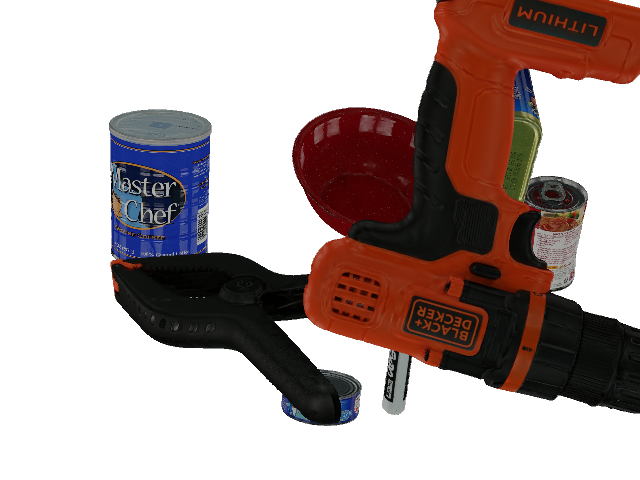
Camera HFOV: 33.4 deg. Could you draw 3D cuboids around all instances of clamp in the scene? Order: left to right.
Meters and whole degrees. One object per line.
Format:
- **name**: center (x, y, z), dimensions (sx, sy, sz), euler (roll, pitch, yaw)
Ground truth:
- **clamp**: center (-0.037, 0.040, 0.678), dimensions (0.210, 0.036, 0.164), euler (15, 30, 30)

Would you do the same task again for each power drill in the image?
- **power drill**: center (0.100, -0.021, 0.505), dimensions (0.184, 0.188, 0.057), euler (16, 5, 0)

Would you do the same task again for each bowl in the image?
- **bowl**: center (0.048, -0.049, 0.979), dimensions (0.162, 0.162, 0.055), euler (0, -41, -16)

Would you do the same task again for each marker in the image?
- **marker**: center (0.063, 0.091, 0.836), dimensions (0.020, 0.121, 0.020), euler (2, 41, -2)

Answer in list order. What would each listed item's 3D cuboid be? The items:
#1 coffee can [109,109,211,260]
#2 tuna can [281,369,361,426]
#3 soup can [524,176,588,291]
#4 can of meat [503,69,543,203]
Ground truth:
- **coffee can**: center (-0.165, -0.054, 1.099), dimensions (0.103, 0.140, 0.103), euler (3, 23, -2)
- **tuna can**: center (0.000, 0.169, 1.154), dimensions (0.086, 0.034, 0.086), euler (4, 13, -1)
- **soup can**: center (0.236, -0.007, 1.104), dimensions (0.068, 0.102, 0.068), euler (0, 34, 0)
- **can of meat**: center (0.116, -0.076, 0.738), dimensions (0.057, 0.084, 0.102), euler (2, -43, -1)
